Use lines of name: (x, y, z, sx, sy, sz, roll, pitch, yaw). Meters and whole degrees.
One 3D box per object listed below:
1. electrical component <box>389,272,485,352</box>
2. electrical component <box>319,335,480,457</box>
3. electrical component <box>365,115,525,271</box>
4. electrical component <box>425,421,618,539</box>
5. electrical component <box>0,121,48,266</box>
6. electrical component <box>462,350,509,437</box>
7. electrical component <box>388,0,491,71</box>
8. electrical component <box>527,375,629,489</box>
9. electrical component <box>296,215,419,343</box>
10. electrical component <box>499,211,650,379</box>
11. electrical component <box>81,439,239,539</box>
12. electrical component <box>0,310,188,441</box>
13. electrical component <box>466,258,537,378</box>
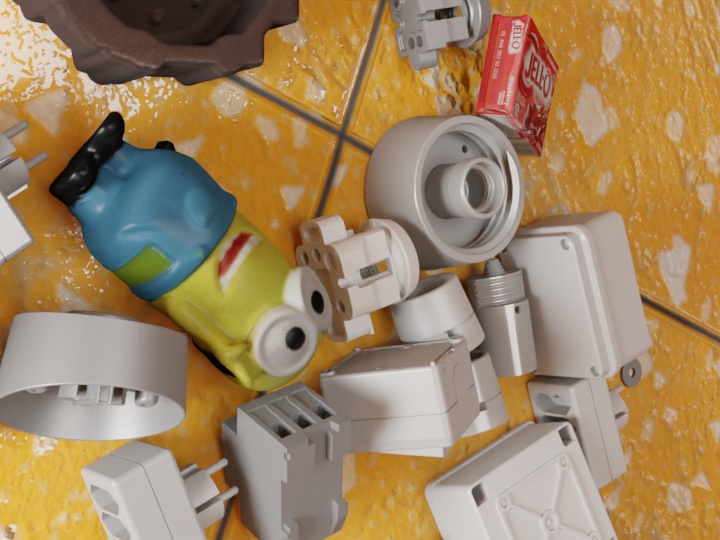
electrical component: (0.050, 0.033, 0.723, 0.055, 0.055, 0.047, -30, 103, -32)
electrical component: (0.021, 0.083, 0.681, 0.062, 0.096, 0.061, -29, 109, -63)
electrical component: (0.064, -0.054, 0.729, 0.108, 0.060, 0.108, 0, 89, -36)
electrical component: (0.116, 0.177, 0.758, 0.109, 0.056, 0.108, -25, 95, -33)
electrical component: (-0.195, -0.048, 0.549, 0.076, 0.047, 0.083, -40, 112, -29)
electrical component: (0.069, 0.084, 0.737, 0.055, 0.055, 0.047, -18, 96, -35)
electrical component: (0.055, -0.173, 0.734, 0.055, 0.048, 0.066, -16, 100, -28)
electrical component: (0.178, 0.112, 0.818, 0.076, 0.047, 0.083, -22, 103, -33)
electrical component: (0.000, 0.000, 0.684, 0.057, 0.058, 0.078, -20, 101, -32)
electrical component: (0.155, 0.019, 0.784, 0.057, 0.078, 0.113, -23, 103, -37)
electrical component: (-0.103, 0.135, 0.614, 0.076, 0.047, 0.083, -27, 106, -33)
electrical component: (-0.139, 0.056, 0.561, 0.099, 0.099, 0.064, 14, 75, -35)
electrical component: (0.099, 0.032, 0.764, 0.043, 0.043, 0.081, -13, 97, -35)
